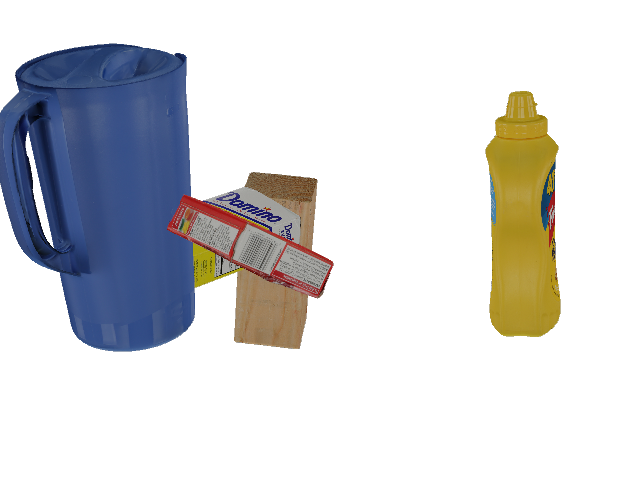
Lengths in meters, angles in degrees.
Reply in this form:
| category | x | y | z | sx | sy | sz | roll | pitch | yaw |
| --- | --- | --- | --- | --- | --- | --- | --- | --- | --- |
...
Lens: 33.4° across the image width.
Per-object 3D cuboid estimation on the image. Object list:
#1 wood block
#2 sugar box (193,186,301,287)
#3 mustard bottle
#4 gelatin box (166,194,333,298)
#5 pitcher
| category | x | y | z | sx | sy | sz | roll | pitch | yaw |
| --- | --- | --- | --- | --- | --- | --- | --- | --- | --- |
| wood block | -0.059 | 0.025 | 1.387 | 0.090 | 0.206 | 0.090 | 6 | 24 | 2 |
| sugar box | -0.115 | -0.001 | 1.086 | 0.175 | 0.048 | 0.093 | -24 | 39 | -36 |
| mustard bottle | 0.164 | -0.025 | 0.867 | 0.058 | 0.192 | 0.096 | 1 | 18 | 17 |
| gelatin box | -0.046 | 0.005 | 0.711 | 0.073 | 0.030 | 0.089 | 23 | -2 | 45 |
| pitcher | -0.174 | -0.031 | 0.876 | 0.149 | 0.243 | 0.145 | -6 | 24 | -8 |
